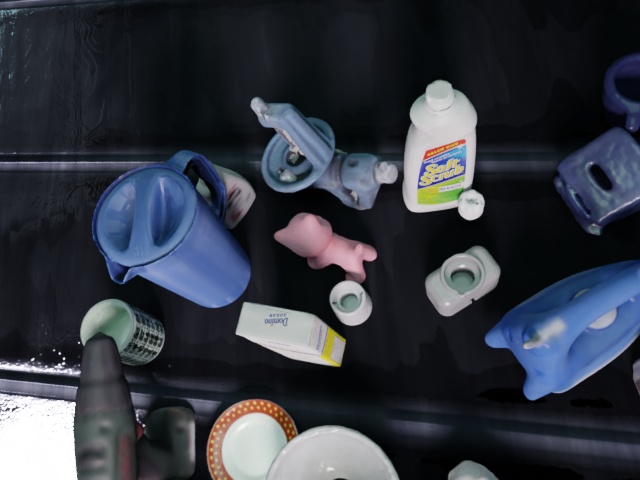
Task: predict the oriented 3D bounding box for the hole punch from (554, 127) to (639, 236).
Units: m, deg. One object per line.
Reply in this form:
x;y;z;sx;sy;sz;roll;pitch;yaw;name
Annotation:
0.378;-0.077;0.760;0.101;0.091;0.108;-25;66;2;hole punch

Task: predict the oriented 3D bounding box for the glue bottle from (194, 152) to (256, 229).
-0.148;-0.080;0.836;0.037;0.173;0.078;25;77;21;glue bottle

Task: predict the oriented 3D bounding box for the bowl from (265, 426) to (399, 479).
0.019;0.315;0.699;0.167;0.075;0.167;-4;68;11;bowl

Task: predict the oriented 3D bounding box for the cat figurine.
0.007;0.003;0.799;0.127;0.118;0.067;18;74;19;cat figurine

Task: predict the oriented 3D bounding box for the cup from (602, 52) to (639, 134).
0.428;-0.182;0.788;0.091;0.095;0.118;13;73;17;cup

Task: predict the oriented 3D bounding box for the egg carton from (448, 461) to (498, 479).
0.192;0.337;0.654;0.107;0.069;0.150;-44;66;-6;egg carton

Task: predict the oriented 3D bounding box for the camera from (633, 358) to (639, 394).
0.449;0.181;0.639;0.136;0.101;0.143;-18;66;6;camera

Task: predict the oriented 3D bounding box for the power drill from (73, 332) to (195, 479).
-0.231;0.246;0.709;0.075;0.209;0.229;-10;67;9;power drill

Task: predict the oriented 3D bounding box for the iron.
0.331;0.078;0.683;0.258;0.142;0.118;-33;66;-1;iron

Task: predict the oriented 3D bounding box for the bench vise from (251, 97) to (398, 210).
0.000;-0.132;0.797;0.207;0.220;0.121;-5;68;11;bench vise
